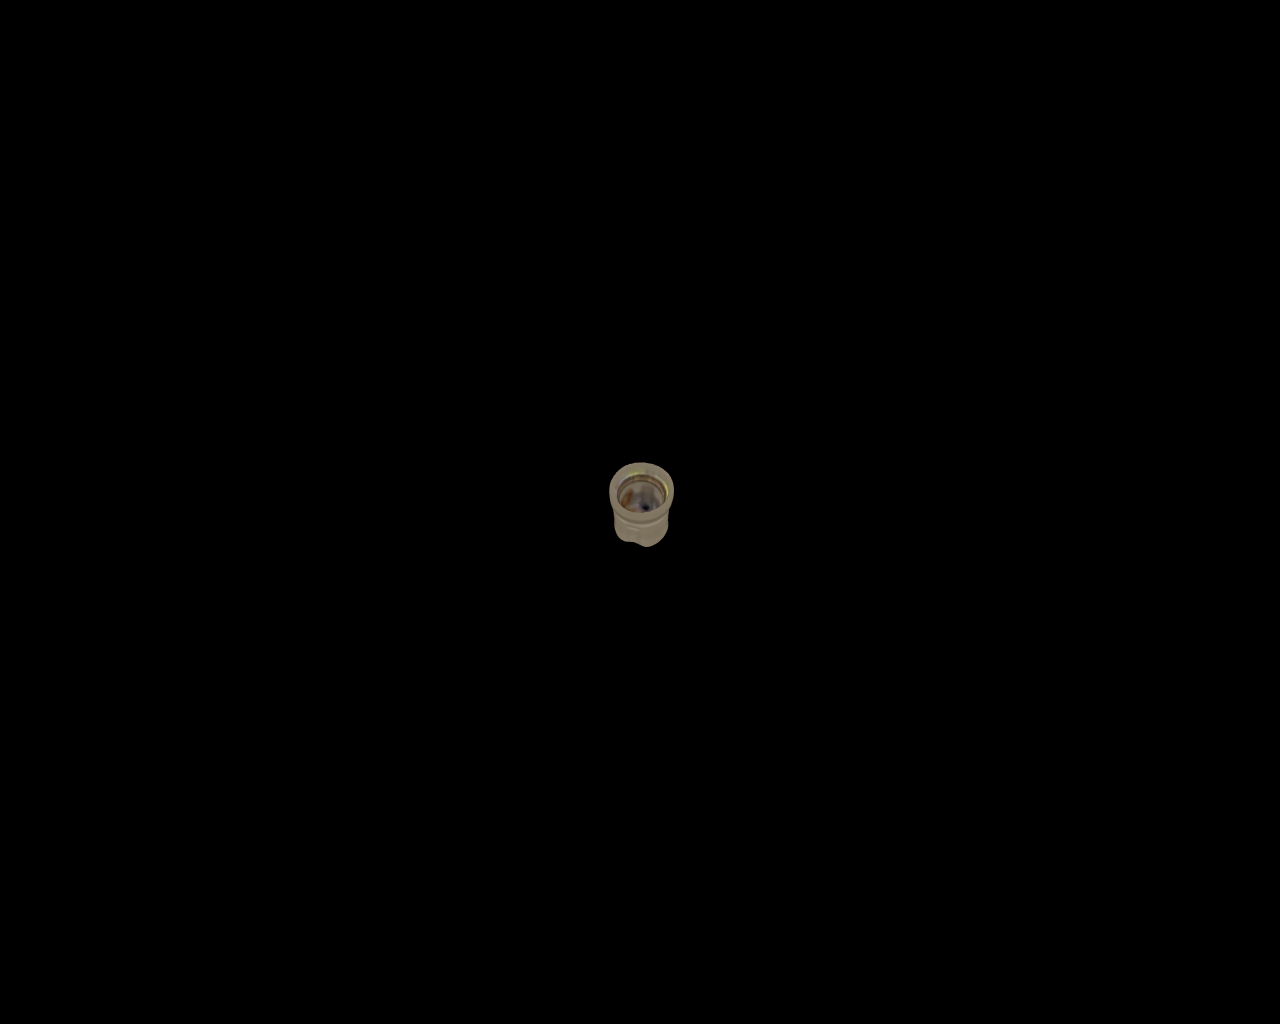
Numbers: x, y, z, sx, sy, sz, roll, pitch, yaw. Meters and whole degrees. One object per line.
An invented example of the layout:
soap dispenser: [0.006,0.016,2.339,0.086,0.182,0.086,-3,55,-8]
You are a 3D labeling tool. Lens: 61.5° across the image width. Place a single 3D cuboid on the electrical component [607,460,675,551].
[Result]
electrical component: [0.001,-0.003,0.650,0.040,0.040,0.046,0,-33,0]
